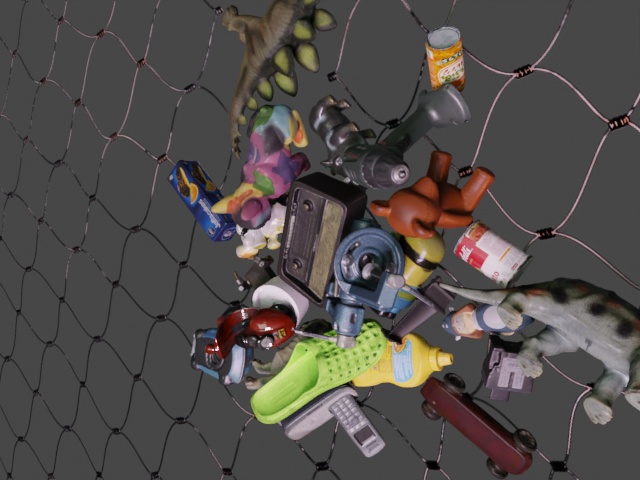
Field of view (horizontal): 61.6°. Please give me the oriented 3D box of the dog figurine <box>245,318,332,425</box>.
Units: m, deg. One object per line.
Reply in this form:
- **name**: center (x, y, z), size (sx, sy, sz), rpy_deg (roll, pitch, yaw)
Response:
- **dog figurine**: center (-0.026, 0.262, 1.055), size (0.190, 0.121, 0.172), rpy_deg (-32, 111, 12)

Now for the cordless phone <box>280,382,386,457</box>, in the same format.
- **cordless phone**: center (0.026, 0.346, 0.993), size (0.146, 0.089, 0.184), rpy_deg (-35, 104, -3)

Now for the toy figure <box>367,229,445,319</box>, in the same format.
- **toy figure**: center (0.151, 0.057, 0.929), size (0.089, 0.082, 0.180), rpy_deg (34, 109, 31)

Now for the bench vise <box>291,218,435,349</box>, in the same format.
- **bench vise**: center (0.070, 0.075, 0.845), size (0.223, 0.129, 0.241), rpy_deg (-67, 15, -4)

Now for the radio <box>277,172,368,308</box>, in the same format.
- **radio**: center (-0.002, -0.003, 0.991), size (0.131, 0.073, 0.229), rpy_deg (31, 126, 28)

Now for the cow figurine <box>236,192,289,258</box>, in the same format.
- **cow figurine**: center (-0.116, -0.029, 1.100), size (0.167, 0.068, 0.098), rpy_deg (-28, 72, 27)

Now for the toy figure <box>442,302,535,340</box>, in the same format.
- **toy figure**: center (0.266, 0.126, 0.876), size (0.155, 0.057, 0.064), rpy_deg (-20, 54, 33)

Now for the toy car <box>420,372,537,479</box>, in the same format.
- **toy car**: center (0.259, 0.303, 0.892), size (0.202, 0.053, 0.089), rpy_deg (38, 123, 20)

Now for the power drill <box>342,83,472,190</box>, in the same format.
- **power drill**: center (0.138, -0.152, 0.842), size (0.207, 0.232, 0.086), rpy_deg (-46, 108, -10)

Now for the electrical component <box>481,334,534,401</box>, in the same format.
- **electrical component**: center (0.295, 0.213, 0.850), size (0.075, 0.048, 0.119), rpy_deg (10, 109, 4)

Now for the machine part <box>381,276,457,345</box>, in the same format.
- **machine part**: center (0.167, 0.123, 0.911), size (0.139, 0.084, 0.039), rpy_deg (-43, 46, 8)

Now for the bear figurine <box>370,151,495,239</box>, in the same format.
- **bear figurine**: center (0.174, -0.071, 0.838), size (0.120, 0.196, 0.131), rpy_deg (30, 108, 30)

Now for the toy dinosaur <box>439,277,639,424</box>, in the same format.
- **toy dinosaur**: center (0.382, 0.126, 0.745), size (0.405, 0.192, 0.131), rpy_deg (41, 144, 30)

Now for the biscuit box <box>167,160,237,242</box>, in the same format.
- **biscuit box**: center (-0.255, -0.087, 1.190), size (0.203, 0.059, 0.063), rpy_deg (51, 117, 19)

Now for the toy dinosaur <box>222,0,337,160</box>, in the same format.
- **toy dinosaur**: center (-0.093, -0.386, 1.046), size (0.199, 0.105, 0.471), rpy_deg (44, 119, 19)

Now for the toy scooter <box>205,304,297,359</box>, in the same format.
- **toy scooter**: center (-0.142, 0.178, 1.025), size (0.184, 0.135, 0.075), rpy_deg (-2, 112, 30)

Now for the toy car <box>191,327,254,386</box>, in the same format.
- **toy car**: center (-0.197, 0.242, 1.147), size (0.162, 0.103, 0.109), rpy_deg (5, 88, 36)

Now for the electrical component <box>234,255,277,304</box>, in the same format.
- **electrical component**: center (-0.133, 0.078, 1.131), size (0.102, 0.045, 0.078), rpy_deg (-42, 70, 28)

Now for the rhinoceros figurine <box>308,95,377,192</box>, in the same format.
- **rhinoceros figurine**: center (0.040, -0.176, 0.989), size (0.112, 0.073, 0.190), rpy_deg (-37, 73, 27)

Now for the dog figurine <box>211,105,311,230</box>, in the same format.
- **dog figurine**: center (-0.113, -0.127, 0.995), size (0.109, 0.219, 0.191), rpy_deg (15, 137, 25)
